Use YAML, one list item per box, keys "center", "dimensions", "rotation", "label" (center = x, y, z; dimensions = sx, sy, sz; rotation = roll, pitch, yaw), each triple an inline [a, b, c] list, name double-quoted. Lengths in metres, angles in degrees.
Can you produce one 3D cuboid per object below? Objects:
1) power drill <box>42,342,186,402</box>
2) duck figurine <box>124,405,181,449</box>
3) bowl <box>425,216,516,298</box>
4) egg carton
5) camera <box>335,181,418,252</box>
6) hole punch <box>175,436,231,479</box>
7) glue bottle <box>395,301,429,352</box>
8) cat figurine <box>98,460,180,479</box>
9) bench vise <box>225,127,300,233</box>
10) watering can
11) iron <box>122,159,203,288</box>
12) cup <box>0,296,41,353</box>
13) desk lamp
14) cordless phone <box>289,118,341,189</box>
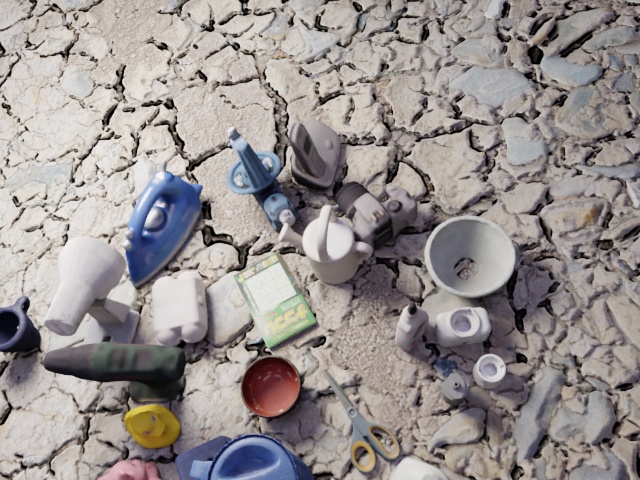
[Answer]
- center: [-0.341, 0.236, 1.030]
  dimensions: [0.229, 0.209, 0.075]
  rotation: [-5, 65, 7]
  label: "power drill"
- center: [-0.317, 0.337, 1.047]
  dimensions: [0.104, 0.086, 0.077]
  rotation: [14, 68, 15]
  label: "duck figurine"
- center: [0.284, 0.041, 1.097]
  dimensions: [0.167, 0.075, 0.167]
  rotation: [-3, 65, 7]
  label: "bowl"
- center: [-0.278, 0.138, 1.143]
  dimensions: [0.107, 0.069, 0.150]
  rotation: [-14, 64, 2]
  label: "egg carton"
- center: [0.105, -0.069, 1.162]
  dimensions: [0.143, 0.101, 0.136]
  rotation: [-36, 65, -8]
  label: "camera"
- center: [-0.184, 0.402, 0.993]
  dimensions: [0.101, 0.091, 0.108]
  rotation: [-31, 64, -6]
  label: "hole punch"
- center: [0.162, 0.143, 1.014]
  dimensions: [0.037, 0.173, 0.078]
  rotation: [29, 73, 20]
  label: "glue bottle"
- center: [-0.310, 0.423, 0.988]
  dimensions: [0.127, 0.118, 0.067]
  rotation: [18, 69, 17]
  label: "cat figurine"
- center: [-0.111, -0.129, 1.157]
  dimensions: [0.207, 0.220, 0.121]
  rotation: [33, 74, 21]
  label: "bench vise"
- center: [0.010, 0.006, 1.090]
  dimensions: [0.172, 0.194, 0.101]
  rotation: [-12, 64, 4]
  label: "watering can"
- center: [-0.351, -0.038, 1.196]
  dimensions: [0.118, 0.142, 0.258]
  rotation: [17, 69, 16]
  label: "iron"
- center: [-0.608, 0.179, 1.161]
  dimensions: [0.091, 0.095, 0.118]
  rotation: [14, 68, 15]
  label: "cup"
- center: [-0.431, 0.124, 1.093]
  dimensions: [0.117, 0.214, 0.203]
  rotation: [2, 66, 10]
  label: "desk lamp"
- center: [-0.018, -0.206, 1.198]
  dimensions: [0.094, 0.185, 0.147]
  rotation: [5, 66, 11]
  label: "cordless phone"
